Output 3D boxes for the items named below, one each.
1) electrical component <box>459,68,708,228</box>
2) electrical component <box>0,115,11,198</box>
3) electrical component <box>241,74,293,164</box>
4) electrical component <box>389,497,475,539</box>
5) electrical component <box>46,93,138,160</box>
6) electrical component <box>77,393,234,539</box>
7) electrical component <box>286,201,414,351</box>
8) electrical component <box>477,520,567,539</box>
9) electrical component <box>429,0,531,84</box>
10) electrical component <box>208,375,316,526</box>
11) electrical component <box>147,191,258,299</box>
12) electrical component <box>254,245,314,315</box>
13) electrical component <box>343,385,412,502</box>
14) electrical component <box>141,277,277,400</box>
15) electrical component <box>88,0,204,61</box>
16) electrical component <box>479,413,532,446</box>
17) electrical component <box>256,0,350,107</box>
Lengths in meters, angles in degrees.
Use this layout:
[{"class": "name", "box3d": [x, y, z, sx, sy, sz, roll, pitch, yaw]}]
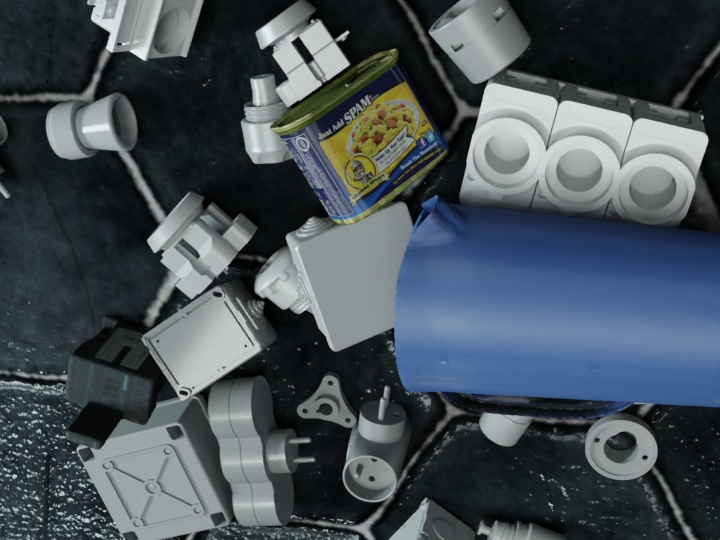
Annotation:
[{"class": "electrical component", "box3d": [0.153, -0.076, 0.746, 0.150, 0.061, 0.089, 14, 116, 6]}, {"class": "electrical component", "box3d": [-0.312, -0.084, 0.857, 0.077, 0.044, 0.079, -32, 104, 23]}, {"class": "electrical component", "box3d": [-0.066, -0.112, 0.790, 0.043, 0.043, 0.062, -4, 111, 14]}, {"class": "electrical component", "box3d": [0.051, 0.256, 0.918, 0.061, 0.061, 0.096, 36, 116, -5]}, {"class": "electrical component", "box3d": [-0.205, -0.109, 0.821, 0.055, 0.045, 0.045, -7, 112, 16]}, {"class": "electrical component", "box3d": [-0.170, 0.173, 0.934, 0.109, 0.056, 0.108, -16, 109, 19]}, {"class": "electrical component", "box3d": [0.000, 0.000, 0.804, 0.100, 0.048, 0.099, -23, 109, -11]}, {"class": "electrical component", "box3d": [0.136, 0.230, 0.899, 0.078, 0.040, 0.040, 22, 117, 3]}, {"class": "electrical component", "box3d": [0.083, -0.160, 0.729, 0.055, 0.055, 0.047, -33, 107, 23]}, {"class": "electrical component", "box3d": [-0.074, 0.153, 0.905, 0.074, 0.052, 0.138, -5, 112, 15]}, {"class": "electrical component", "box3d": [-0.127, -0.023, 0.836, 0.057, 0.058, 0.078, 42, 116, -11]}, {"class": "electrical component", "box3d": [-0.048, 0.014, 0.843, 0.062, 0.048, 0.048, 40, 116, -14]}, {"class": "electrical component", "box3d": [0.016, 0.131, 0.861, 0.044, 0.077, 0.079, 10, 115, 8]}, {"class": "electrical component", "box3d": [-0.113, 0.050, 0.859, 0.096, 0.061, 0.061, -33, 91, 13]}, {"class": "electrical component", "box3d": [-0.140, -0.216, 0.747, 0.063, 0.079, 0.121, 34, 119, 21]}, {"class": "electrical component", "box3d": [0.123, 0.107, 0.847, 0.044, 0.044, 0.065, 28, 121, -1]}, {"class": "electrical component", "box3d": [-0.041, -0.157, 0.761, 0.066, 0.048, 0.055, -34, 103, 7]}]
